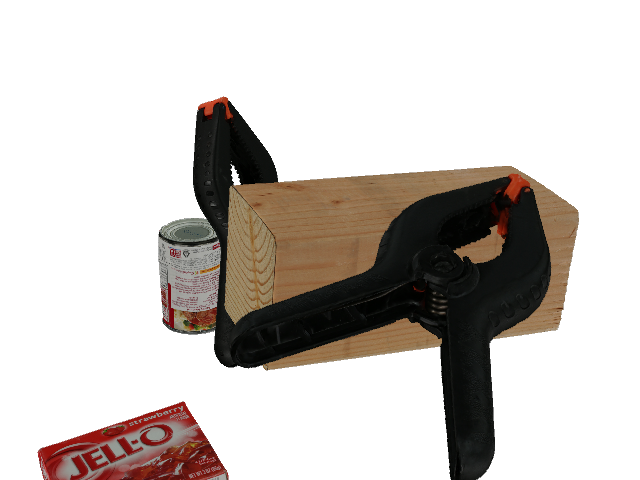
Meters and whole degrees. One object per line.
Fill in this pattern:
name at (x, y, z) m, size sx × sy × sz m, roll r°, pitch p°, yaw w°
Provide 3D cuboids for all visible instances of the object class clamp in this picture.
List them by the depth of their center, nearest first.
clamp at (0.058, 0.031, 0.469) m, size 0.120 × 0.039 × 0.171 m, roll 37°, pitch 55°, yaw 24°
clamp at (-0.053, -0.015, 0.886) m, size 0.036 × 0.210 × 0.164 m, roll -12°, pitch 2°, yaw 33°

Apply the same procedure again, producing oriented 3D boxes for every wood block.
wood block at (0.051, 0.013, 0.692) m, size 0.205 × 0.091 × 0.090 m, roll -5°, pitch 26°, yaw -21°

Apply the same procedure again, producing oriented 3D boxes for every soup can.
soup can at (-0.131, 0.036, 1.094) m, size 0.068 × 0.102 × 0.068 m, roll 0°, pitch 23°, yaw 0°

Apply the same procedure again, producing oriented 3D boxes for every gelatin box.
gelatin box at (-0.103, 0.130, 0.585) m, size 0.089 × 0.030 × 0.073 m, roll -15°, pitch 29°, yaw -20°
